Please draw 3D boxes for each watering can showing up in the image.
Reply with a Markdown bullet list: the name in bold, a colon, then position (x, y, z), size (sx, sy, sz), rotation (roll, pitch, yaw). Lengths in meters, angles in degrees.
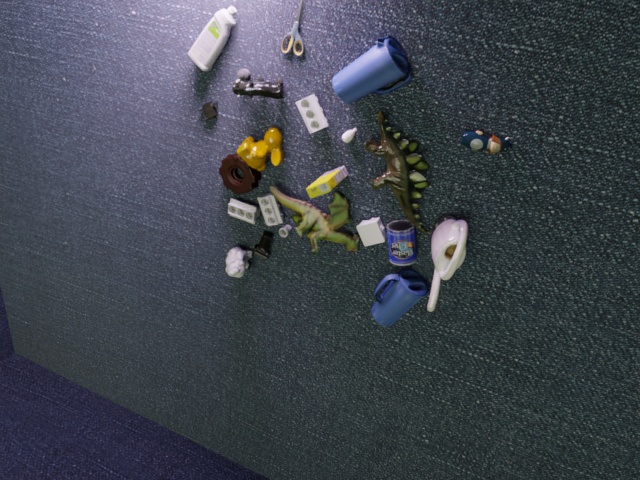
- **watering can**: position (0.431, 0.064, 1.792), size (0.104, 0.229, 0.340), rotation (15, 122, -3)

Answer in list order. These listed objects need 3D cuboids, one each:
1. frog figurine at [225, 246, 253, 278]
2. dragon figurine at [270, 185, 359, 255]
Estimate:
- **frog figurine**: position (-0.368, 0.106, 2.231), size (0.123, 0.162, 0.135), rotation (43, 125, 1)
- **dragon figurine**: position (0.006, -0.101, 2.008), size (0.241, 0.124, 0.408), rotation (-34, 99, 16)
